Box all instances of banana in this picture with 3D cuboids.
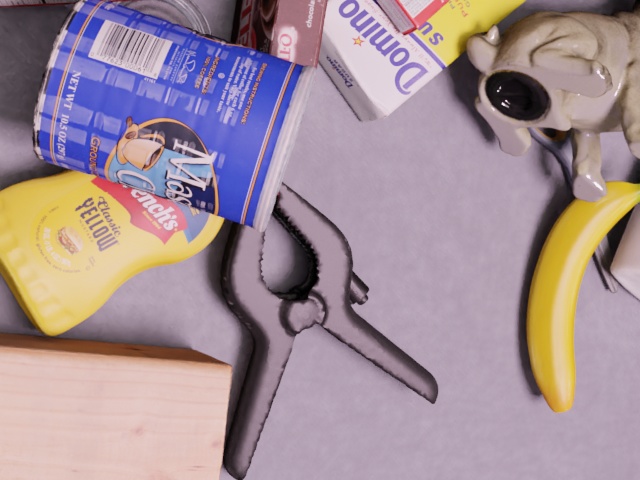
[{"bbox_3d":[0.198,0.033,0.829,0.037,0.070,0.198,15,98,-57],"label":"banana"}]

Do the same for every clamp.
[{"bbox_3d":[-0.004,0.051,0.747,0.164,0.036,0.210,-13,101,-16],"label":"clamp"}]

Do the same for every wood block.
[{"bbox_3d":[-0.169,0.108,0.662,0.205,0.091,0.090,7,89,-22],"label":"wood block"}]

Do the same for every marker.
[{"bbox_3d":[-0.005,0.001,0.766,0.020,0.020,0.121,-45,107,-15],"label":"marker"}]

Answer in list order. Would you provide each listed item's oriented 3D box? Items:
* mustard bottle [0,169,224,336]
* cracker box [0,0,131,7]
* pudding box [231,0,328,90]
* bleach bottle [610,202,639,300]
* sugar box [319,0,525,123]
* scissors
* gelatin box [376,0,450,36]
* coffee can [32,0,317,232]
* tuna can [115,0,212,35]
[{"bbox_3d":[-0.119,-0.024,0.696,0.191,0.058,0.096,-32,94,-19],"label":"mustard bottle"},{"bbox_3d":[-0.189,-0.224,0.634,0.213,0.072,0.164,-5,92,-8],"label":"cracker box"},{"bbox_3d":[-0.028,-0.152,0.714,0.039,0.090,0.113,12,86,-24],"label":"pudding box"},{"bbox_3d":[0.324,-0.064,0.878,0.102,0.068,0.250,34,74,-33],"label":"bleach bottle"},{"bbox_3d":[0.076,-0.175,0.780,0.176,0.048,0.093,-42,106,-18],"label":"sugar box"},{"bbox_3d":[0.221,-0.065,0.860,0.096,0.016,0.201,-38,105,-17],"label":"scissors"},{"bbox_3d":[0.060,-0.199,0.735,0.073,0.030,0.089,-43,102,-13],"label":"gelatin box"},{"bbox_3d":[-0.084,-0.074,0.631,0.140,0.103,0.103,18,84,-1],"label":"coffee can"},{"bbox_3d":[-0.115,-0.127,0.708,0.086,0.034,0.086,0,91,-22],"label":"tuna can"}]
